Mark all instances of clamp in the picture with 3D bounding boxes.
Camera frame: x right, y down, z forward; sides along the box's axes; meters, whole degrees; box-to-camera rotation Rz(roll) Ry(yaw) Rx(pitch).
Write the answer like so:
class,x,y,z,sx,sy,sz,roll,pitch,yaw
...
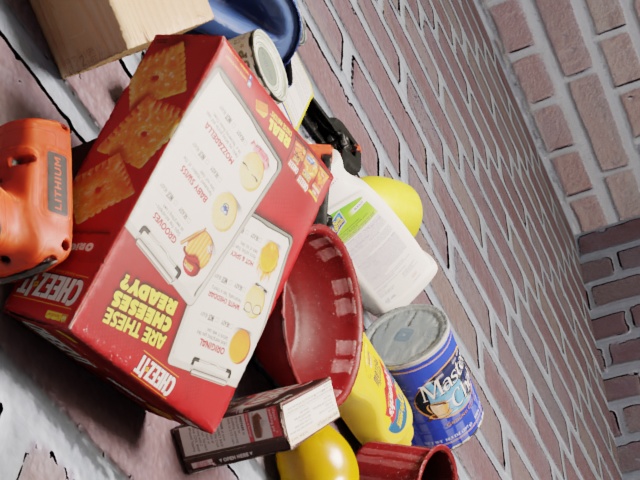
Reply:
class,x,y,z,sx,sy,sz,roll,pitch,yaw
clamp,-0.007,0.001,1.018,0.210,0.036,0.164,93,-1,-49
clamp,0.019,-0.106,1.293,0.171,0.039,0.120,22,52,-66

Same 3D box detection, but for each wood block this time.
class,x,y,z,sx,sy,sz,roll,pitch,yaw
wood block,-0.169,-0.233,0.763,0.090,0.090,0.206,-31,104,-43

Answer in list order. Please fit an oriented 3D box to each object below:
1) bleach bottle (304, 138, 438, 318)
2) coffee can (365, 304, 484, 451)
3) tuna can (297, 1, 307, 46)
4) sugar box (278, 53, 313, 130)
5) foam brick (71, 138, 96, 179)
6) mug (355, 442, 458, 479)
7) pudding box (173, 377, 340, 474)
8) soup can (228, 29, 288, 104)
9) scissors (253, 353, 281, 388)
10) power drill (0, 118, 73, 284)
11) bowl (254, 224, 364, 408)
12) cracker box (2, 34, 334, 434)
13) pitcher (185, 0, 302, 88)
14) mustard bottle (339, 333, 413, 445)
class,x,y,z,sx,sy,sz,roll,pitch,yaw
bleach bottle,0.038,-0.022,1.183,0.068,0.102,0.250,29,-19,48
coffee can,0.117,0.158,1.212,0.102,0.103,0.140,-80,150,-54
tuna can,-0.049,-0.264,1.257,0.086,0.034,0.086,54,26,-42
sugar box,-0.056,-0.152,1.118,0.093,0.048,0.176,64,24,-22
foam brick,-0.139,-0.042,0.771,0.078,0.051,0.053,12,62,-68
mug,0.075,0.251,1.036,0.093,0.082,0.117,51,50,-46
pudding box,-0.045,0.138,0.810,0.113,0.090,0.039,-15,88,-71
soup can,-0.087,-0.134,0.924,0.068,0.102,0.068,-18,90,-71
scissors,-0.035,0.138,0.956,0.096,0.016,0.202,32,44,-60
power drill,-0.214,-0.067,0.581,0.187,0.057,0.184,36,43,-55
bowl,-0.018,0.068,0.928,0.161,0.055,0.162,20,68,-62
cracker box,-0.091,-0.004,0.713,0.164,0.072,0.213,49,59,-47
pitcher,-0.084,-0.259,1.019,0.149,0.145,0.243,111,-18,-44
mustard bottle,0.050,0.162,1.103,0.096,0.058,0.191,-89,154,-47
